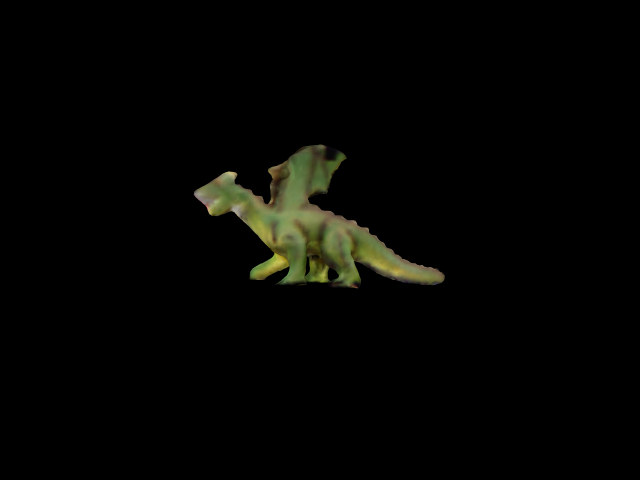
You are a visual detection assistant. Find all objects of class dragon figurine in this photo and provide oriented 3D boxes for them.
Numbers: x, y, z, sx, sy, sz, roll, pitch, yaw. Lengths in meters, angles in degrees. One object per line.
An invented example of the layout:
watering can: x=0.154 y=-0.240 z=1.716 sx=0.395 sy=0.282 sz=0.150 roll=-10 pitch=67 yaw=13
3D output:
dragon figurine: x=0.003 y=-0.043 z=0.850 sx=0.410 sy=0.244 sz=0.121 roll=1 pitch=-7 yaw=-9
